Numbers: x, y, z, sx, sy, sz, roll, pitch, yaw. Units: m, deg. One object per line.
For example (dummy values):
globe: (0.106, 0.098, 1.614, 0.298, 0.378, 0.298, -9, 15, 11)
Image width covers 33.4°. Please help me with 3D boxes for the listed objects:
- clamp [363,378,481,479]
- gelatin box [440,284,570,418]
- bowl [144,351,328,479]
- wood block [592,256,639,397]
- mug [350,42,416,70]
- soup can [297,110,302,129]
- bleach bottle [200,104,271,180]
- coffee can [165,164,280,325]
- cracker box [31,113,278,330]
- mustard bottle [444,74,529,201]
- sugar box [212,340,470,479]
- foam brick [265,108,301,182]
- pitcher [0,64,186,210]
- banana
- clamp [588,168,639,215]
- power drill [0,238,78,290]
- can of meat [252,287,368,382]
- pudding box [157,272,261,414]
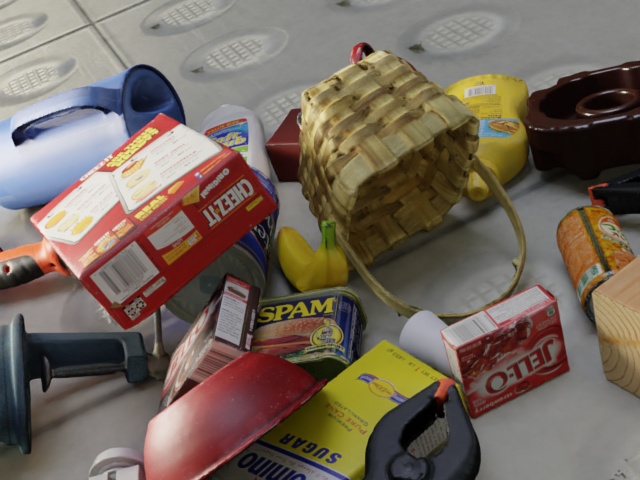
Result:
clamp: (0.050, 0.166, 0.718, 0.120, 0.039, 0.171, 8, 45, 12)
gelatin box: (0.142, 0.084, 0.810, 0.089, 0.073, 0.030, -24, 34, -9)
bowl: (-0.074, 0.131, 0.789, 0.162, 0.055, 0.162, -36, -4, -3)
wood block: (0.309, 0.032, 0.786, 0.205, 0.090, 0.091, -33, 36, -20)
mug: (0.064, -0.164, 1.183, 0.093, 0.117, 0.081, -17, 26, 26)
soup can: (0.023, -0.090, 1.102, 0.068, 0.102, 0.068, -14, 33, 9)
bleach bottle: (-0.109, -0.090, 1.210, 0.102, 0.068, 0.251, -16, 30, 3)
coffee can: (-0.096, 0.002, 1.027, 0.103, 0.103, 0.140, -11, 33, 12)
cracker box: (-0.152, -0.023, 0.940, 0.164, 0.072, 0.214, -40, 27, -10)
mustard bottle: (0.164, -0.100, 1.084, 0.096, 0.058, 0.191, -5, 35, 14)
sugar box: (0.016, 0.154, 0.798, 0.176, 0.048, 0.093, -34, 35, -24)
foam brick: (-0.017, -0.107, 1.195, 0.053, 0.051, 0.078, 2, 38, 28)
pitcher: (-0.290, -0.115, 1.251, 0.243, 0.149, 0.145, -13, 27, 24)
banana: (-0.006, 0.020, 0.974, 0.037, 0.069, 0.198, 1, -1, -15)
clamp: (0.341, -0.054, 0.921, 0.210, 0.036, 0.164, -14, 14, 12)
power drill: (-0.343, 0.013, 1.173, 0.188, 0.057, 0.184, -22, 37, 9)
can of meat: (-0.015, 0.092, 0.896, 0.102, 0.057, 0.084, -10, 36, 15)
pudding box: (-0.093, 0.097, 0.890, 0.114, 0.039, 0.090, -52, 19, 31)
